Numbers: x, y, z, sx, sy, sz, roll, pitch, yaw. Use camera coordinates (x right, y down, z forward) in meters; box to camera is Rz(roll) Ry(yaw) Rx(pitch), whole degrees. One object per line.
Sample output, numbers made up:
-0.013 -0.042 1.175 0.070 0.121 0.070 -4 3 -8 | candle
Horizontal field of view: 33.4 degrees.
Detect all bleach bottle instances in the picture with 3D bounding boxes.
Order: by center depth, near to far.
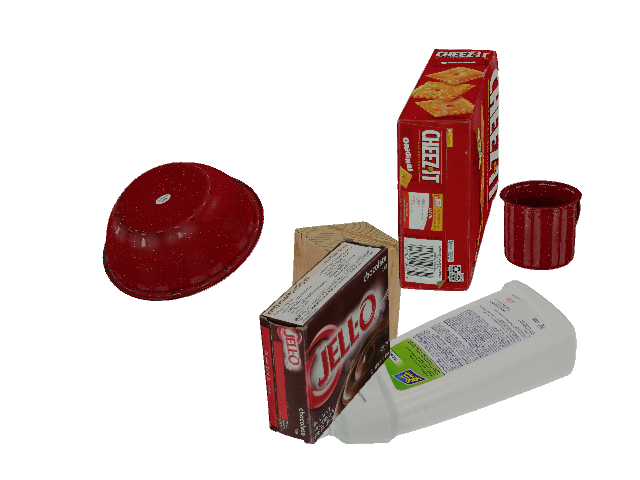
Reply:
0.092 0.112 0.918 0.250 0.068 0.103 -17 32 -21 | bleach bottle

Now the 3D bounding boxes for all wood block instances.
0.026 0.093 1.163 0.090 0.206 0.091 -6 21 -26 | wood block

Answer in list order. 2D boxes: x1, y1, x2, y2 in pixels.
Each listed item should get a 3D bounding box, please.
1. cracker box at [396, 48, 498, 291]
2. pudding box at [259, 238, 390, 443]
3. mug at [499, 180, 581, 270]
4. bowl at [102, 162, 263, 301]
0.124 -0.073 1.003 0.072 0.164 0.213 4 27 15 | cracker box
0.006 0.063 0.699 0.039 0.090 0.113 13 33 25 | pudding box
0.265 -0.021 1.255 0.117 0.081 0.093 -23 29 -38 | mug
-0.137 -0.022 0.994 0.162 0.162 0.055 0 -41 20 | bowl
